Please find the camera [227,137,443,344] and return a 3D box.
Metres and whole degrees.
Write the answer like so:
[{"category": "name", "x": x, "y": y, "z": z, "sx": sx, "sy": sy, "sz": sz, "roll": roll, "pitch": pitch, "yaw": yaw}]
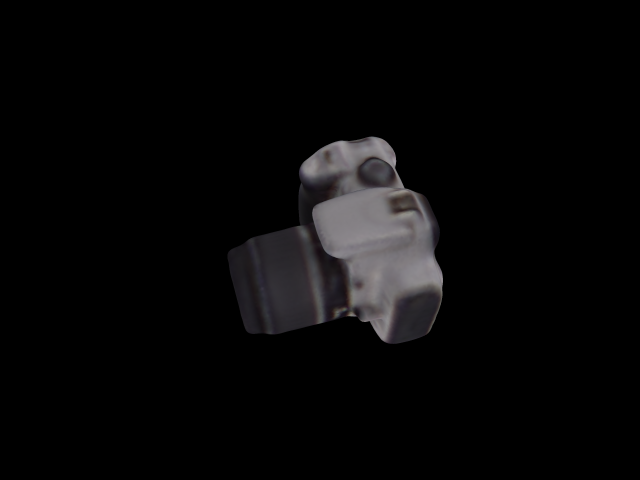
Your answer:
[{"category": "camera", "x": 0.004, "y": 0.001, "z": 0.400, "sx": 0.137, "sy": 0.101, "sz": 0.143, "roll": -14, "pitch": 57, "yaw": -9}]
